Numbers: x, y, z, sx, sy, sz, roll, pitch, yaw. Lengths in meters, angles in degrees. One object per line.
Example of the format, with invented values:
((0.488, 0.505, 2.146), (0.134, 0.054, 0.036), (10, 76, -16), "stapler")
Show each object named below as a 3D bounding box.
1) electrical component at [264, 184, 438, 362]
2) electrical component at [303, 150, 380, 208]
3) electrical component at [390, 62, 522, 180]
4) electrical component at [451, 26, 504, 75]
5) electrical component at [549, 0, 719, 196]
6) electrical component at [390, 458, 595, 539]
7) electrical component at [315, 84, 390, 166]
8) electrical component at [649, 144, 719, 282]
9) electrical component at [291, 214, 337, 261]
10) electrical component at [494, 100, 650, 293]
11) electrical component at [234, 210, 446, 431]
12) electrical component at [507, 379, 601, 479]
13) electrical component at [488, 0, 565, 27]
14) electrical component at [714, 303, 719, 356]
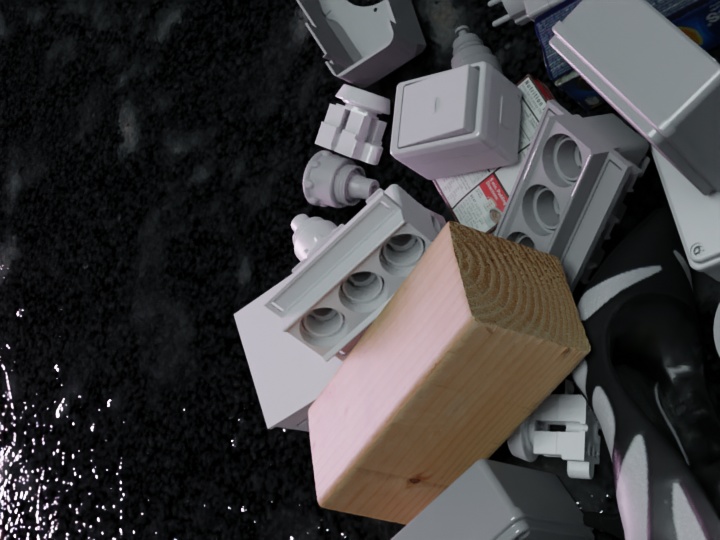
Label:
((0.000, 0.000, 0.778), (0.121, 0.079, 0.063), (-42, 28, 20), "electrical component")
((-0.014, -0.073, 0.905), (0.062, 0.048, 0.048), (16, 87, 31), "electrical component")
((0.064, -0.109, 0.797), (0.096, 0.061, 0.061), (-8, 68, 38), "electrical component")
((0.091, -0.159, 0.852), (0.040, 0.040, 0.078), (-28, 62, 28), "electrical component")
((0.184, -0.111, 0.654), (0.056, 0.109, 0.108), (-46, 55, 15), "electrical component")
((0.085, 0.184, 0.721), (0.108, 0.109, 0.056), (-46, 53, 18), "electrical component")
((-0.003, -0.124, 0.909), (0.066, 0.048, 0.055), (26, 101, 38), "electrical component")
((0.256, -0.063, 0.694), (0.109, 0.056, 0.108), (-25, 64, 29), "electrical component")
((-0.037, -0.024, 0.908), (0.048, 0.048, 0.062), (-53, 47, 13), "electrical component")
((0.145, -0.045, 0.740), (0.078, 0.063, 0.121), (49, 137, 35), "electrical component")
((-0.001, 0.040, 0.854), (0.186, 0.060, 0.105), (-34, 60, 25), "electrical component")
((0.134, 0.109, 0.745), (0.055, 0.048, 0.066), (-2, 76, 29), "electrical component")
((0.134, -0.214, 0.831), (0.077, 0.047, 0.065), (-22, 66, 31), "electrical component")
((0.265, 0.039, 0.663), (0.080, 0.051, 0.080), (-11, 72, 34), "electrical component")
